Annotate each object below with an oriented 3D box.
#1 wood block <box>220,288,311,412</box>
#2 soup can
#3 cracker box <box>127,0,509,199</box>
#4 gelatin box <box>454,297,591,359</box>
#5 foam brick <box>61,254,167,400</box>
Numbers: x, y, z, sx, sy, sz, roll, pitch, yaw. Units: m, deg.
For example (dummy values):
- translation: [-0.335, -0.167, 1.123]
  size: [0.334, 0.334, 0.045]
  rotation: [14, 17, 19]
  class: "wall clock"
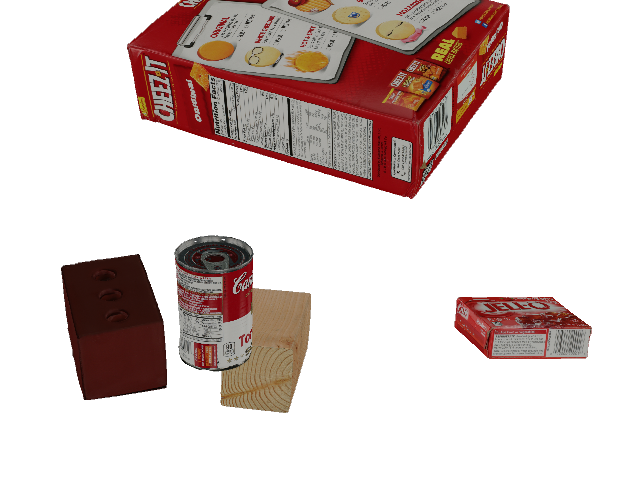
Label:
- translation: [-0.070, 0.143, 1.435]
  size: [0.091, 0.090, 0.206]
  rotation: [6, 18, 4]
  class: "wood block"
- translation: [-0.094, 0.056, 0.942]
  size: [0.068, 0.102, 0.068]
  rotation: [2, 25, -1]
  class: "soup can"
- translation: [0.002, -0.123, 0.743]
  size: [0.214, 0.072, 0.164]
  rotation: [18, 45, 21]
  class: "cracker box"
- translation: [0.162, 0.069, 0.865]
  size: [0.089, 0.030, 0.073]
  rotation: [1, 16, -14]
  class: "gelatin box"
- translation: [-0.130, 0.054, 0.669]
  size: [0.053, 0.051, 0.078]
  rotation: [-9, 35, -18]
  class: "foam brick"
